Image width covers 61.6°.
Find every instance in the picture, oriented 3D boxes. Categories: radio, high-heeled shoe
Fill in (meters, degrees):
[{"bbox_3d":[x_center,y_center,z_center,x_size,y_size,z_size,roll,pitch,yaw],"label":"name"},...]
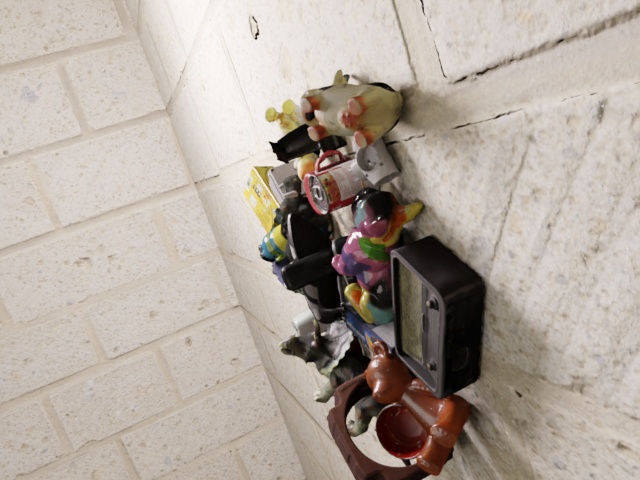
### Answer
[{"bbox_3d":[0.173,0.121,0.806,0.131,0.073,0.229,47,154,49],"label":"radio"},{"bbox_3d":[-0.019,0.061,1.092,0.248,0.086,0.145,64,156,-7],"label":"high-heeled shoe"}]

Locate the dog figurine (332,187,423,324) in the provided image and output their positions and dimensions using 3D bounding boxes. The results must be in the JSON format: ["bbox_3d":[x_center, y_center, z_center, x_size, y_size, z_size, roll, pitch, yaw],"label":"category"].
[{"bbox_3d":[0.102,0.023,0.850,0.191,0.108,0.219,63,159,17],"label":"dog figurine"}]

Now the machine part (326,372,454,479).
[{"bbox_3d":[0.129,0.341,0.984,0.201,0.201,0.087,55,159,35],"label":"machine part"}]

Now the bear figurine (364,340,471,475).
[{"bbox_3d":[0.147,0.269,0.900,0.196,0.132,0.120,29,128,18],"label":"bear figurine"}]

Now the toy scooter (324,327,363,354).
[{"bbox_3d":[0.055,0.269,1.328,0.184,0.075,0.135,37,145,53],"label":"toy scooter"}]

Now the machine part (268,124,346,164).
[{"bbox_3d":[-0.024,-0.178,0.972,0.084,0.139,0.039,68,-154,-13],"label":"machine part"}]

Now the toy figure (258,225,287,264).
[{"bbox_3d":[-0.081,-0.003,1.285,0.180,0.089,0.082,-33,92,35],"label":"toy figure"}]

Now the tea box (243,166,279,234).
[{"bbox_3d":[-0.124,-0.103,1.373,0.170,0.068,0.098,56,136,33],"label":"tea box"}]

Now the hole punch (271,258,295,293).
[{"bbox_3d":[-0.055,0.060,1.347,0.142,0.116,0.092,46,144,48],"label":"hole punch"}]

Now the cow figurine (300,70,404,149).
[{"bbox_3d":[0.039,-0.195,0.784,0.195,0.127,0.085,18,131,49],"label":"cow figurine"}]

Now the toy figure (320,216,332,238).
[{"bbox_3d":[-0.001,-0.003,1.193,0.064,0.058,0.154,18,128,38],"label":"toy figure"}]

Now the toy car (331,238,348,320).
[{"bbox_3d":[0.047,0.088,1.171,0.074,0.056,0.201,-126,23,-54],"label":"toy car"}]

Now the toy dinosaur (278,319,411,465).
[{"bbox_3d":[0.098,0.324,1.179,0.405,0.131,0.192,38,132,12],"label":"toy dinosaur"}]

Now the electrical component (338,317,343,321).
[{"bbox_3d":[0.035,0.156,1.297,0.119,0.048,0.075,66,161,-1],"label":"electrical component"}]

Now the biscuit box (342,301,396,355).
[{"bbox_3d":[0.116,0.180,1.065,0.203,0.059,0.062,36,144,59],"label":"biscuit box"}]

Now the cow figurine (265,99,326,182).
[{"bbox_3d":[-0.038,-0.187,1.054,0.167,0.068,0.098,67,-162,6],"label":"cow figurine"}]

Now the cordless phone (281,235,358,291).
[{"bbox_3d":[0.030,0.077,0.991,0.146,0.184,0.089,69,158,-2],"label":"cordless phone"}]

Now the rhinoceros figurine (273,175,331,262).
[{"bbox_3d":[-0.040,-0.041,1.089,0.073,0.112,0.190,-113,18,-58],"label":"rhinoceros figurine"}]

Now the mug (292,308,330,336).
[{"bbox_3d":[-0.016,0.226,1.431,0.081,0.107,0.109,-151,45,-66],"label":"mug"}]
